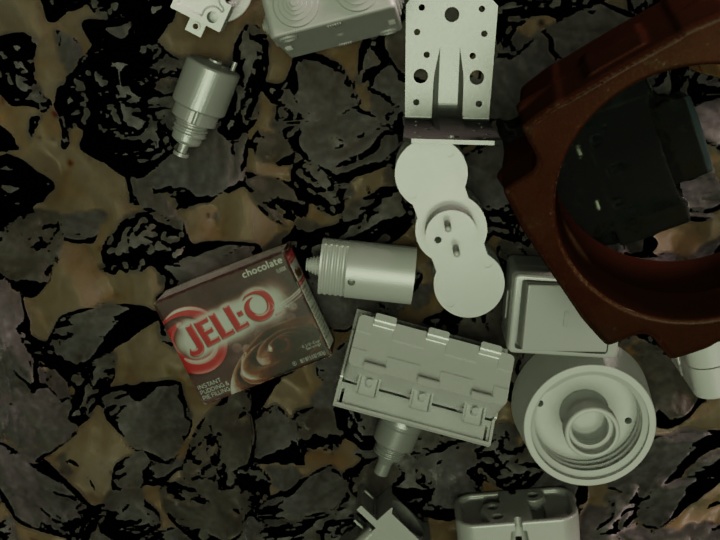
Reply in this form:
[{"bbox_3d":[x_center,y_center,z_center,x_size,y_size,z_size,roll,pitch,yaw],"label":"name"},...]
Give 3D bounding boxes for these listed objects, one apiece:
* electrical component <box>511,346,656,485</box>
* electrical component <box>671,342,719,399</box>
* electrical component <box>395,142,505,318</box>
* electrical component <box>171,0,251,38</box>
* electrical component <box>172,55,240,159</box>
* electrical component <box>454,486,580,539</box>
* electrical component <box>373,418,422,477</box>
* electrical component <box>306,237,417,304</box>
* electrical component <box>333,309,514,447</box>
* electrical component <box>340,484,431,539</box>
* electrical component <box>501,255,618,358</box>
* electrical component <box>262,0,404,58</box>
[{"bbox_3d":[0.172,0.112,0.819,0.108,0.060,0.108,1,106,2],"label":"electrical component"},{"bbox_3d":[0.255,0.045,0.779,0.054,0.095,0.059,-15,105,6],"label":"electrical component"},{"bbox_3d":[0.065,-0.029,0.776,0.052,0.073,0.138,-18,105,7],"label":"electrical component"},{"bbox_3d":[-0.100,-0.194,0.744,0.048,0.055,0.066,26,105,-5],"label":"electrical component"},{"bbox_3d":[-0.116,-0.118,0.774,0.040,0.040,0.078,23,106,-4],"label":"electrical component"},{"bbox_3d":[0.125,0.213,0.854,0.095,0.053,0.059,-5,106,4],"label":"electrical component"},{"bbox_3d":[0.026,0.134,0.845,0.035,0.035,0.061,19,108,-3],"label":"electrical component"},{"bbox_3d":[0.000,0.000,0.802,0.081,0.043,0.043,6,106,1],"label":"electrical component"},{"bbox_3d":[0.049,0.076,0.805,0.121,0.063,0.078,15,65,-2],"label":"electrical component"},{"bbox_3d":[0.018,0.217,0.863,0.064,0.042,0.081,-44,98,8],"label":"electrical component"},{"bbox_3d":[0.156,0.028,0.795,0.096,0.061,0.061,3,106,1],"label":"electrical component"},{"bbox_3d":[-0.019,-0.180,0.723,0.100,0.100,0.048,-13,91,6],"label":"electrical component"}]
